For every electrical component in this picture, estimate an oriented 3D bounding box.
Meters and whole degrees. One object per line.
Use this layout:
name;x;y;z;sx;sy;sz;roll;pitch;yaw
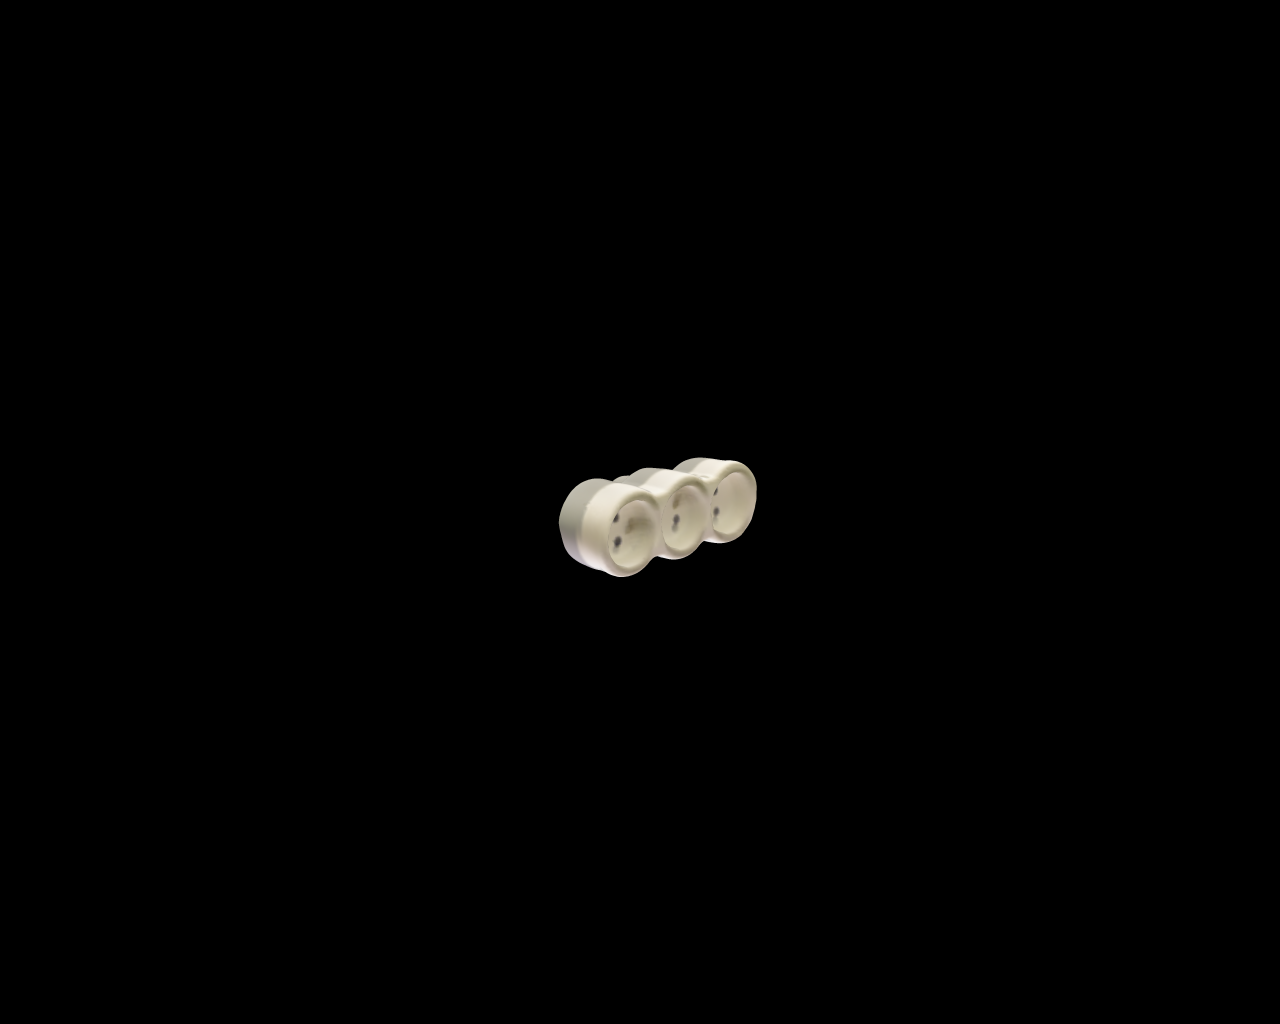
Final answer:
electrical component;0.001;-0.003;0.650;0.074;0.052;0.138;14;20;42
